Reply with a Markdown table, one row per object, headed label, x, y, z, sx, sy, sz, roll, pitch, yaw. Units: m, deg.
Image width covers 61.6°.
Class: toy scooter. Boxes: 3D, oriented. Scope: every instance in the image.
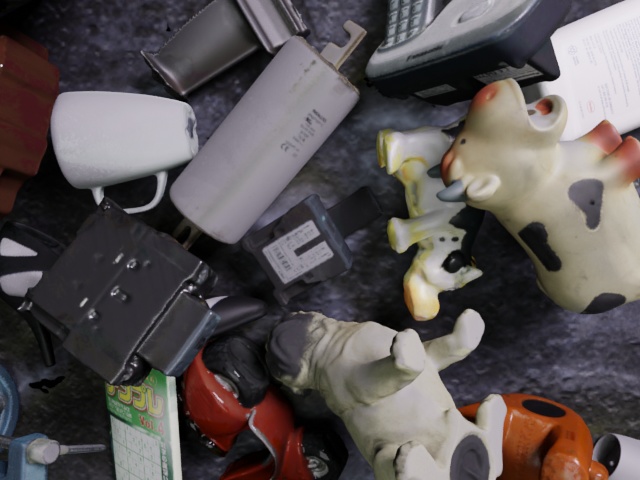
| label | x | y | z | sx | sy | sz | roll | pitch | yaw |
| --- | --- | --- | --- | --- | --- | --- | --- | --- | --- |
| toy scooter | -0.075 | 0.184 | 0.511 | 0.135 | 0.075 | 0.184 | -42 | 94 | 22 |

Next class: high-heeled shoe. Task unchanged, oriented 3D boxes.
| label | x | y | z | sx | sy | sz | roll | pitch | yaw |
| --- | --- | --- | --- | --- | --- | --- | --- | --- | --- |
| high-heeled shoe | -0.178 | 0.032 | 0.495 | 0.249 | 0.086 | 0.145 | -12 | 88 | 4 |

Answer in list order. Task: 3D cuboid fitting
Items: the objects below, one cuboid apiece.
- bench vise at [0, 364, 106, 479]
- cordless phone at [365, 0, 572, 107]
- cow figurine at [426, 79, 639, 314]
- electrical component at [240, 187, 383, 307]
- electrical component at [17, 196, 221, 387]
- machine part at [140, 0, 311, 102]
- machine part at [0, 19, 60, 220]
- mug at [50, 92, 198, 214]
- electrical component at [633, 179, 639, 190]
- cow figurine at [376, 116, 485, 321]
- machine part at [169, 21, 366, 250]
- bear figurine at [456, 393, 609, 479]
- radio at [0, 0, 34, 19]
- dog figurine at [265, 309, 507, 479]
| label | x | y | z | sx | sy | sz | roll | pitch | yaw |
| --- | --- | --- | --- | --- | --- | --- | --- | --- | --- |
| bench vise | -0.338 | 0.209 | 0.509 | 0.241 | 0.128 | 0.223 | -2 | 82 | 25 |
| cordless phone | 0.106 | -0.201 | 0.393 | 0.088 | 0.147 | 0.184 | 2 | 89 | -37 |
| cow figurine | 0.163 | -0.027 | 0.384 | 0.127 | 0.085 | 0.194 | -30 | 112 | 15 |
| electrical component | -0.001 | -0.001 | 0.480 | 0.119 | 0.048 | 0.074 | -27 | 98 | 12 |
| electrical component | -0.148 | 0.047 | 0.426 | 0.134 | 0.058 | 0.115 | 31 | 80 | 12 |
| machine part | -0.083 | -0.170 | 0.461 | 0.139 | 0.039 | 0.084 | -28 | 102 | 9 |
| machine part | -0.284 | -0.091 | 0.442 | 0.179 | 0.056 | 0.179 | -13 | 67 | 32 |
| mug | -0.161 | -0.078 | 0.466 | 0.107 | 0.081 | 0.109 | -7 | 94 | 0 |
| electrical component | 0.212 | -0.024 | 0.453 | 0.102 | 0.045 | 0.078 | 11 | 103 | 3 |
| cow figurine | 0.104 | -0.017 | 0.458 | 0.098 | 0.068 | 0.167 | -9 | 101 | 1 |
| machine part | -0.047 | -0.081 | 0.453 | 0.079 | 0.079 | 0.243 | 43 | 102 | -3 |
| bear figurine | 0.170 | 0.241 | 0.472 | 0.120 | 0.132 | 0.195 | 15 | 100 | 37 |
| radio | -0.292 | -0.203 | 0.409 | 0.230 | 0.131 | 0.073 | -17 | 136 | 19 |
| dog figurine | 0.037 | 0.138 | 0.441 | 0.191 | 0.121 | 0.172 | -15 | 73 | 49 |
